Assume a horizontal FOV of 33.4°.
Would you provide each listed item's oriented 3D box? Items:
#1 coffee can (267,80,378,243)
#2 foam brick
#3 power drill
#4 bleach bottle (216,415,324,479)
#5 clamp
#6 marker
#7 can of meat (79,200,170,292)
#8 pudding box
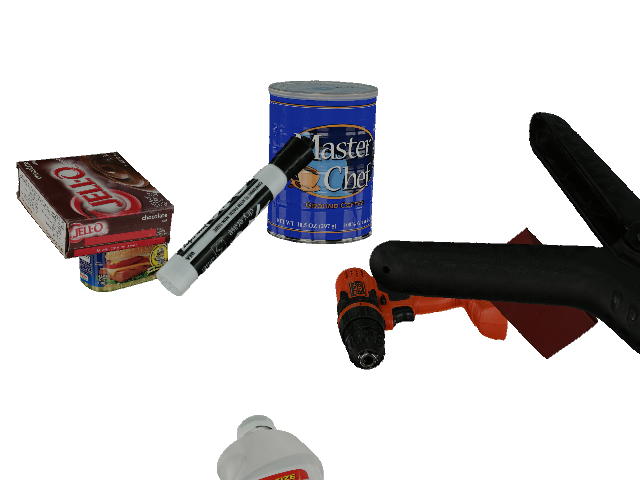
[{"bbox_3d":[0.001,-0.077,1.016,0.103,0.140,0.103,1,14,-1],"label":"coffee can"},{"bbox_3d":[0.167,0.042,0.825,0.051,0.078,0.053,-39,23,16],"label":"foam brick"},{"bbox_3d":[0.111,0.082,1.203,0.187,0.057,0.184,-3,27,-3],"label":"power drill"},{"bbox_3d":[-0.034,0.210,0.721,0.102,0.068,0.251,-8,32,-8],"label":"bleach bottle"},{"bbox_3d":[0.139,0.015,0.495,0.210,0.036,0.164,33,50,33],"label":"clamp"},{"bbox_3d":[-0.045,-0.017,0.606,0.121,0.020,0.020,-47,21,-20],"label":"marker"},{"bbox_3d":[-0.213,0.002,1.155,0.101,0.084,0.058,-15,25,-40],"label":"can of meat"},{"bbox_3d":[-0.183,-0.031,0.856,0.089,0.039,0.114,-9,30,-34],"label":"pudding box"}]
